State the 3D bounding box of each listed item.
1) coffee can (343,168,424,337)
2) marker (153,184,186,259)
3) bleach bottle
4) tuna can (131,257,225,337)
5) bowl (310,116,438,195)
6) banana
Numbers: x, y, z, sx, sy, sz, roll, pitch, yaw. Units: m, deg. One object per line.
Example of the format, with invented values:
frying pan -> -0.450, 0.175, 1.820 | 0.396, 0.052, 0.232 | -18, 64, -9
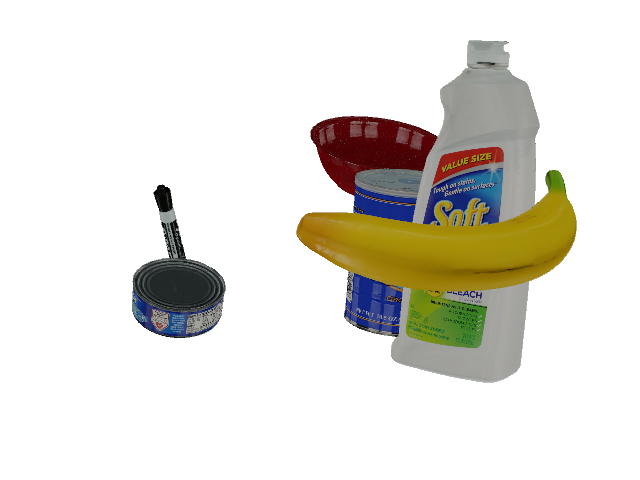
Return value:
coffee can -> 0.078, 0.010, 1.021 | 0.103, 0.140, 0.103 | 4, 15, -1
marker -> -0.167, -0.008, 1.198 | 0.020, 0.121, 0.020 | -7, 31, 4
bleach bottle -> 0.112, -0.025, 0.811 | 0.103, 0.251, 0.067 | 10, 14, 33
tuna can -> -0.133, 0.053, 0.995 | 0.086, 0.034, 0.086 | 7, 31, -5
bowl -> 0.065, -0.088, 1.212 | 0.162, 0.055, 0.162 | 7, 27, -4
banana -> 0.082, 0.001, 0.613 | 0.197, 0.037, 0.070 | -9, 41, -32
